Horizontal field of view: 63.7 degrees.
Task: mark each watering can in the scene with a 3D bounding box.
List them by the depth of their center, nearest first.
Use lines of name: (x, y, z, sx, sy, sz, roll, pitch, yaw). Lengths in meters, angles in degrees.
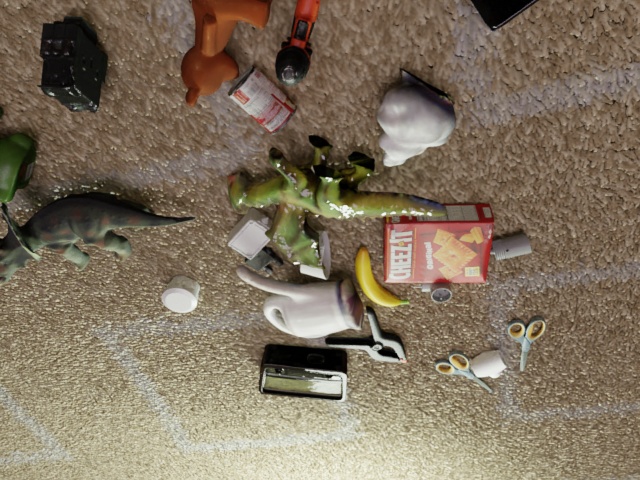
watering can: (-0.027, 0.136, 1.133, 0.224, 0.106, 0.340, -12, 144, 14)

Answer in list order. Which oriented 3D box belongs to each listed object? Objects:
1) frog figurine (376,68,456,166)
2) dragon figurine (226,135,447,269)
frog figurine: (0.151, -0.190, 0.881, 0.137, 0.125, 0.157, 14, 119, -33)
dragon figurine: (0.003, -0.049, 0.965, 0.411, 0.124, 0.237, 26, 126, 8)
